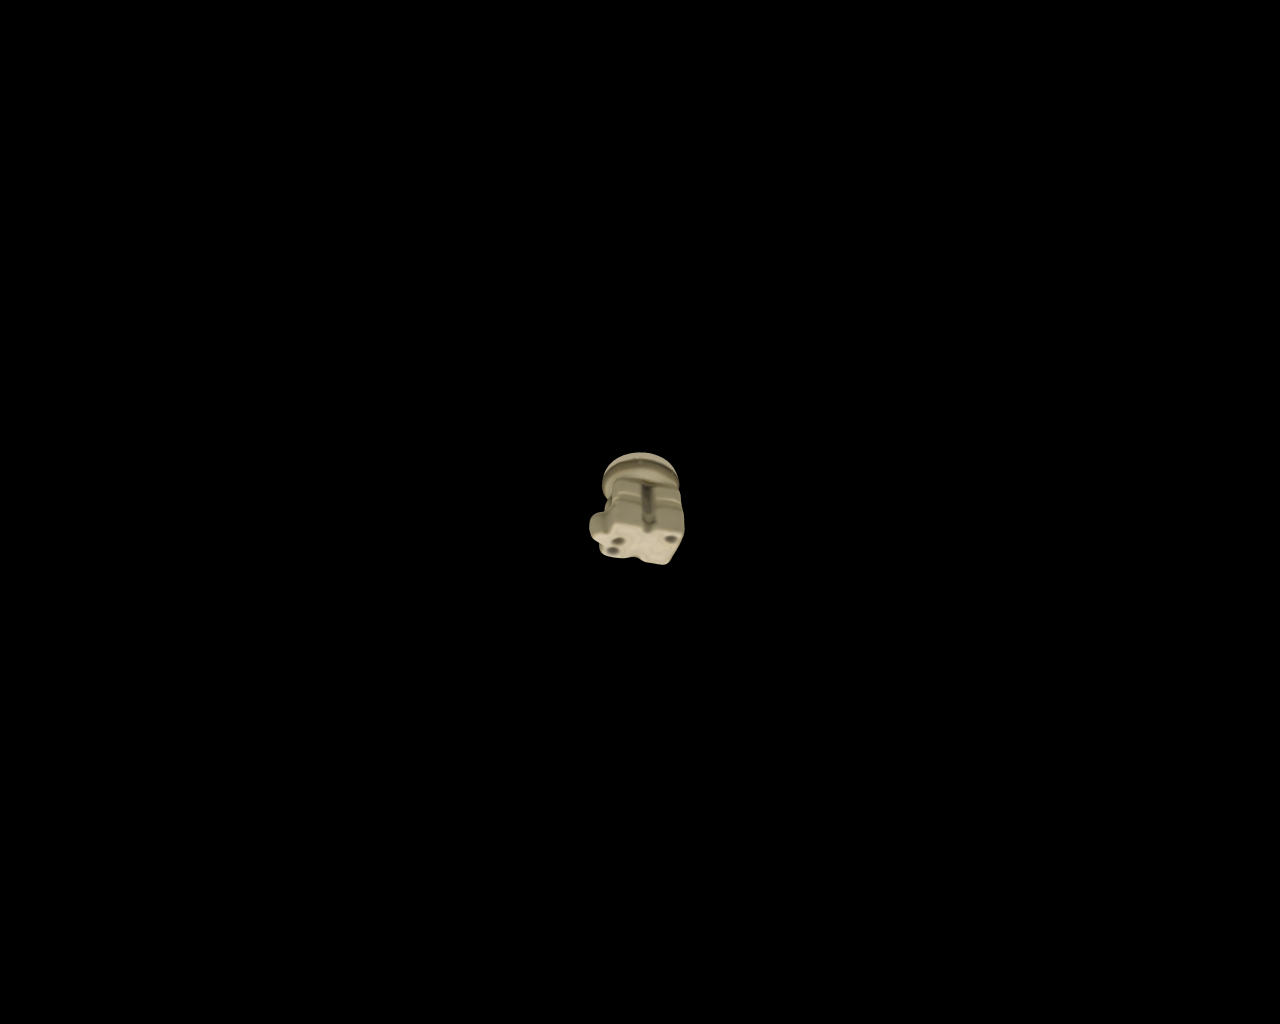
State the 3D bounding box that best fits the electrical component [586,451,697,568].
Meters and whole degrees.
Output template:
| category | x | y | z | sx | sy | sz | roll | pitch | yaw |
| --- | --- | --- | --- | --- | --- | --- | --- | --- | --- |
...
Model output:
| category | x | y | z | sx | sy | sz | roll | pitch | yaw |
| --- | --- | --- | --- | --- | --- | --- | --- | --- | --- |
| electrical component | 0.001 | -0.003 | 0.650 | 0.066 | 0.055 | 0.048 | 11 | -39 | -13 |
